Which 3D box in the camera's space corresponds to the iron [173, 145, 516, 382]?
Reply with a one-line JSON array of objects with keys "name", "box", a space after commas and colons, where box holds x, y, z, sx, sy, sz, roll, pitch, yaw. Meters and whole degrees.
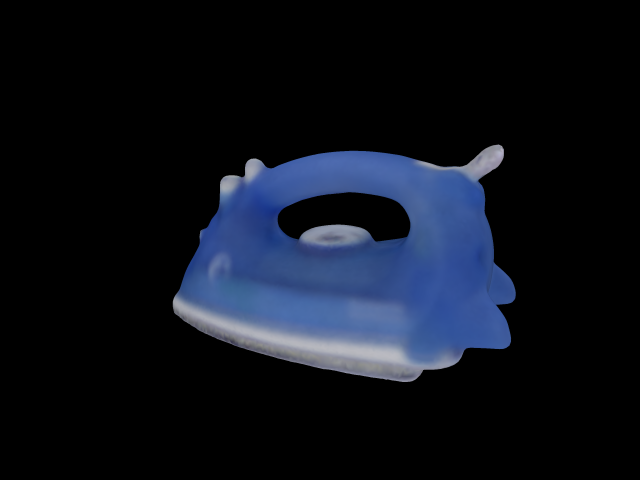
[{"name": "iron", "box": [0.004, 0.001, 0.400, 0.257, 0.141, 0.119, 5, 15, 18]}]
